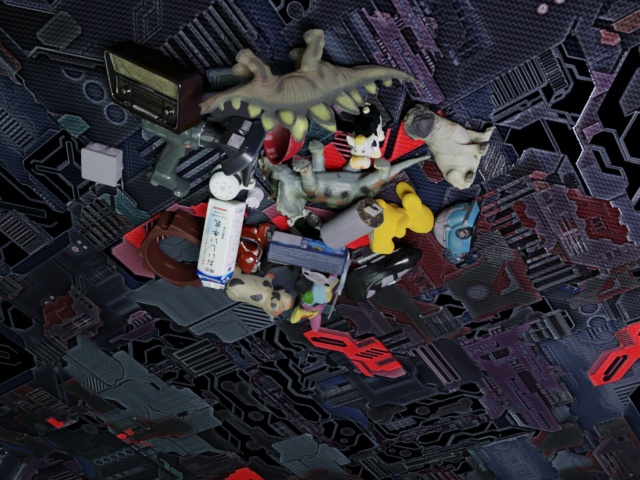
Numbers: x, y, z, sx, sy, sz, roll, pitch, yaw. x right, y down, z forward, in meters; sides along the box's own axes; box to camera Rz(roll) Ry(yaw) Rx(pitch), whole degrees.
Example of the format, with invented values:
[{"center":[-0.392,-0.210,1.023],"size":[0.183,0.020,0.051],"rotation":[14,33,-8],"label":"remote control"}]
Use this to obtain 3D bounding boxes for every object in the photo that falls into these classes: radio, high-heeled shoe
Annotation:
[{"center":[-0.360,-0.328,1.162],"size":[0.230,0.073,0.131],"rotation":[29,133,21],"label":"radio"},{"center":[0.163,0.087,1.414],"size":[0.086,0.145,0.248],"rotation":[62,150,8],"label":"high-heeled shoe"}]

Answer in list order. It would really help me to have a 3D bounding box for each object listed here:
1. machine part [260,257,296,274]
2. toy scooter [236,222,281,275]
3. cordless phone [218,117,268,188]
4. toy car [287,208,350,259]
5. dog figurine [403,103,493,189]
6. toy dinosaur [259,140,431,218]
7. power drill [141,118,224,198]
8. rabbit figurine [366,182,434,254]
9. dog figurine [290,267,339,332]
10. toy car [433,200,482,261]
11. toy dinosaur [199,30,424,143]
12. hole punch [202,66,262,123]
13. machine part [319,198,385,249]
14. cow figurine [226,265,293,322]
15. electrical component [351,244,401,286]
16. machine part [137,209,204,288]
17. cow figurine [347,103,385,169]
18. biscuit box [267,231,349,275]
[{"center":[-0.096,0.057,1.461],"size":[0.139,0.039,0.084],"rotation":[-13,145,-35],"label":"machine part"},{"center":[-0.196,0.011,1.455],"size":[0.135,0.075,0.183],"rotation":[23,124,-10],"label":"toy scooter"},{"center":[-0.177,-0.173,1.229],"size":[0.089,0.147,0.184],"rotation":[14,137,1],"label":"cordless phone"},{"center":[-0.003,-0.004,1.426],"size":[0.073,0.056,0.201],"rotation":[-34,114,26],"label":"toy car"},{"center":[0.270,-0.206,1.214],"size":[0.191,0.121,0.172],"rotation":[20,124,10],"label":"dog figurine"},{"center":[0.047,-0.134,1.287],"size":[0.405,0.131,0.192],"rotation":[5,141,-1],"label":"toy dinosaur"},{"center":[-0.328,-0.205,1.304],"size":[0.232,0.086,0.207],"rotation":[23,131,-8],"label":"power drill"},{"center":[0.201,-0.060,1.335],"size":[0.173,0.122,0.162],"rotation":[-1,120,-9],"label":"rabbit figurine"},{"center":[-0.023,0.169,1.490],"size":[0.109,0.191,0.219],"rotation":[18,116,4],"label":"dog figurine"},{"center":[0.337,-0.030,1.337],"size":[0.103,0.109,0.161],"rotation":[19,144,22],"label":"toy car"},{"center":[-0.014,-0.315,1.103],"size":[0.471,0.105,0.198],"rotation":[-19,88,-12],"label":"toy dinosaur"},{"center":[-0.195,-0.323,1.199],"size":[0.142,0.092,0.115],"rotation":[-4,158,8],"label":"hole punch"},{"center":[0.075,-0.037,1.289],"size":[0.079,0.079,0.243],"rotation":[34,147,-18],"label":"machine part"},{"center":[-0.172,0.155,1.530],"size":[0.195,0.127,0.085],"rotation":[15,131,0],"label":"cow figurine"},{"center":[0.164,0.067,1.456],"size":[0.115,0.058,0.134],"rotation":[-23,121,26],"label":"electrical component"},{"center":[-0.387,0.029,1.491],"size":[0.201,0.087,0.201],"rotation":[33,127,-17],"label":"machine part"},{"center":[0.099,-0.227,1.166],"size":[0.068,0.167,0.098],"rotation":[3,129,12],"label":"cow figurine"},{"center":[-0.030,0.034,1.385],"size":[0.203,0.059,0.062],"rotation":[13,123,-1],"label":"biscuit box"}]
